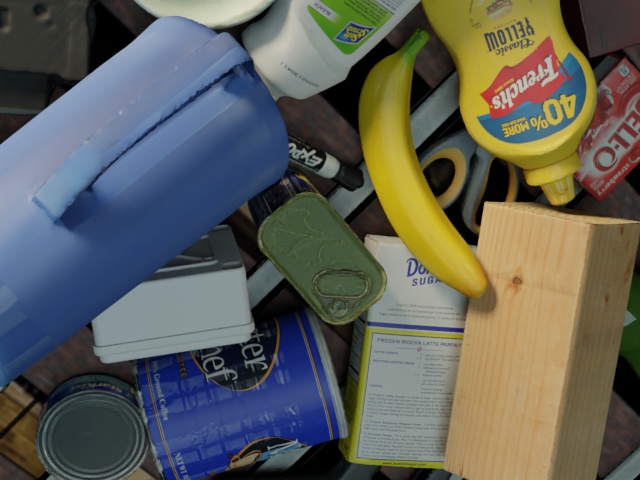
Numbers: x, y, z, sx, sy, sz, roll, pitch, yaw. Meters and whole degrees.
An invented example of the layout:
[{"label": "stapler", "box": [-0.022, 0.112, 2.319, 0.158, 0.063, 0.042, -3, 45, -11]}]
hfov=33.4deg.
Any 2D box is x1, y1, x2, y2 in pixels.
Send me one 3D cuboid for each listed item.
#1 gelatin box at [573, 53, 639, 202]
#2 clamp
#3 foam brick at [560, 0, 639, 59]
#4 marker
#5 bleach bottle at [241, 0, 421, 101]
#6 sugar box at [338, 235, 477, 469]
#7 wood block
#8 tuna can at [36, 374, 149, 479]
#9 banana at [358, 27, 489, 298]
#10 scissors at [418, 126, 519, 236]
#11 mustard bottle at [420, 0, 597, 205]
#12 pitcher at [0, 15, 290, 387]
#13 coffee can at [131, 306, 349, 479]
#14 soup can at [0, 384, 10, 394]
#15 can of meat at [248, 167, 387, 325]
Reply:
[{"label": "gelatin box", "box": [0.219, -0.087, 0.818, 0.073, 0.030, 0.089, 42, 98, -21]}, {"label": "clamp", "box": [0.032, 0.227, 0.890, 0.210, 0.036, 0.164, -26, 106, -4]}, {"label": "foam brick", "box": [0.201, -0.178, 0.771, 0.053, 0.051, 0.078, -17, 112, -4]}, {"label": "marker", "box": [-0.015, -0.064, 0.774, 0.121, 0.020, 0.020, 24, 104, -32]}, {"label": "bleach bottle", "box": [0.022, -0.184, 0.705, 0.102, 0.068, 0.251, 31, 118, -28]}, {"label": "sugar box", "box": [0.072, 0.087, 0.832, 0.093, 0.048, 0.176, 6, 96, -13]}, {"label": "wood block", "box": [0.166, 0.080, 0.800, 0.090, 0.091, 0.206, -2, 103, -51]}, {"label": "tuna can", "box": [-0.175, 0.147, 0.824, 0.086, 0.034, 0.086, -3, 110, -10]}, {"label": "banana", "box": [0.068, -0.049, 0.776, 0.037, 0.070, 0.198, -20, 97, -46]}, {"label": "scissors", "box": [0.117, -0.099, 0.802, 0.096, 0.016, 0.202, -1, 109, -10]}, {"label": "mustard bottle", "box": [0.143, -0.115, 0.760, 0.096, 0.058, 0.191, -21, 102, 7]}, {"label": "pitcher", "box": [-0.139, -0.028, 0.652, 0.242, 0.145, 0.149, -43, 136, -30]}, {"label": "coffee can", "box": [-0.059, 0.117, 0.799, 0.140, 0.103, 0.103, -15, 112, -5]}, {"label": "soup can", "box": [-0.262, 0.062, 0.759, 0.102, 0.068, 0.068, 23, 104, -19]}, {"label": "can of meat", "box": [-0.005, 0.001, 0.777, 0.057, 0.084, 0.102, -39, 112, 4]}]
